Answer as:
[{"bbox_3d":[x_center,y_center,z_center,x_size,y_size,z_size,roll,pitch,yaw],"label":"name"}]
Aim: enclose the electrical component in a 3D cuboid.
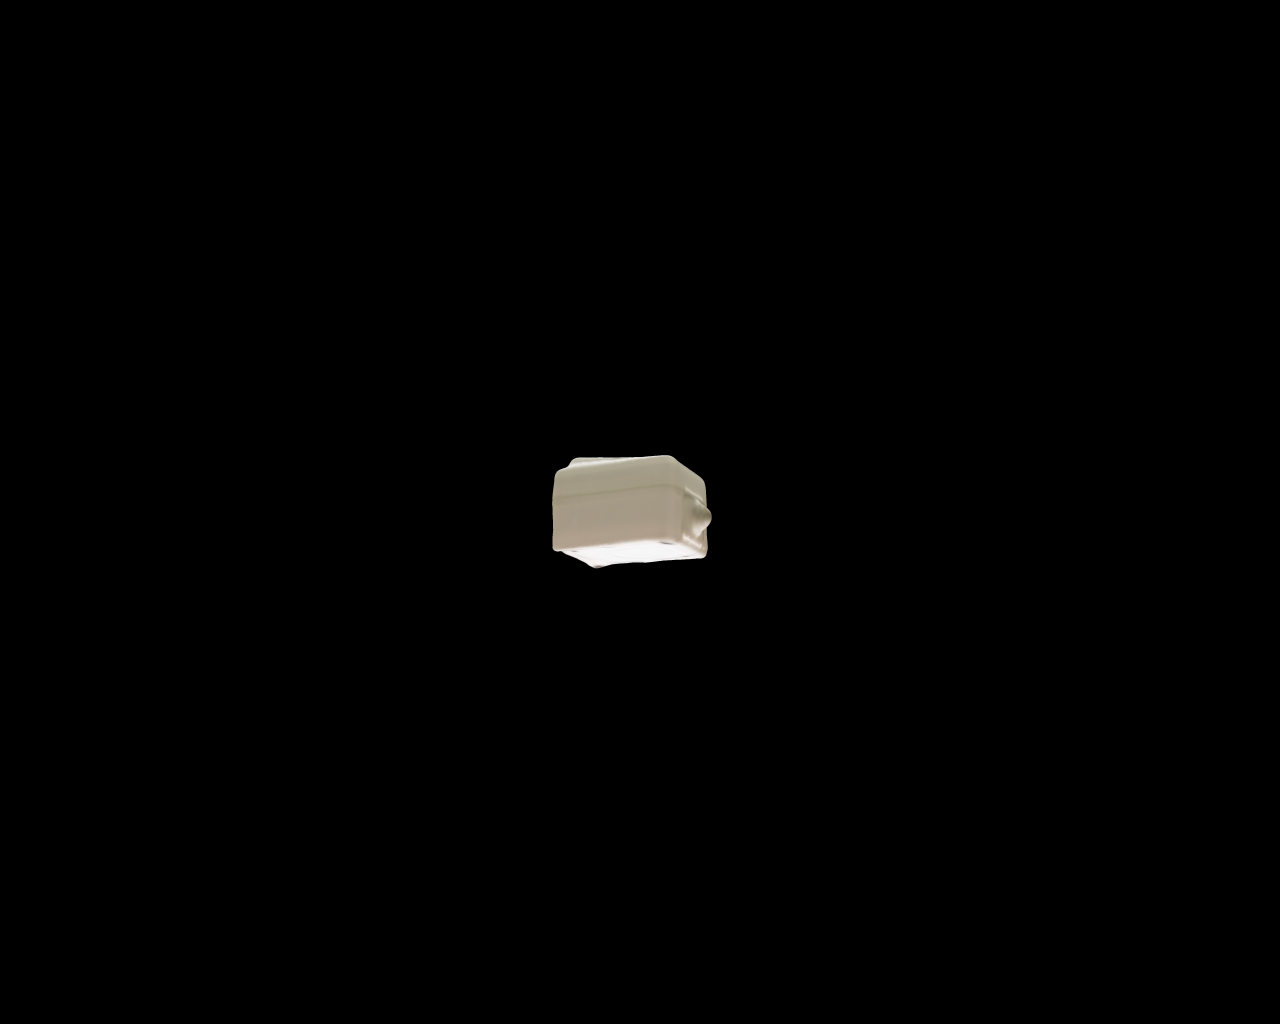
[{"bbox_3d":[0.001,-0.003,0.650,0.096,0.061,0.061,-6,-15,22],"label":"electrical component"}]
